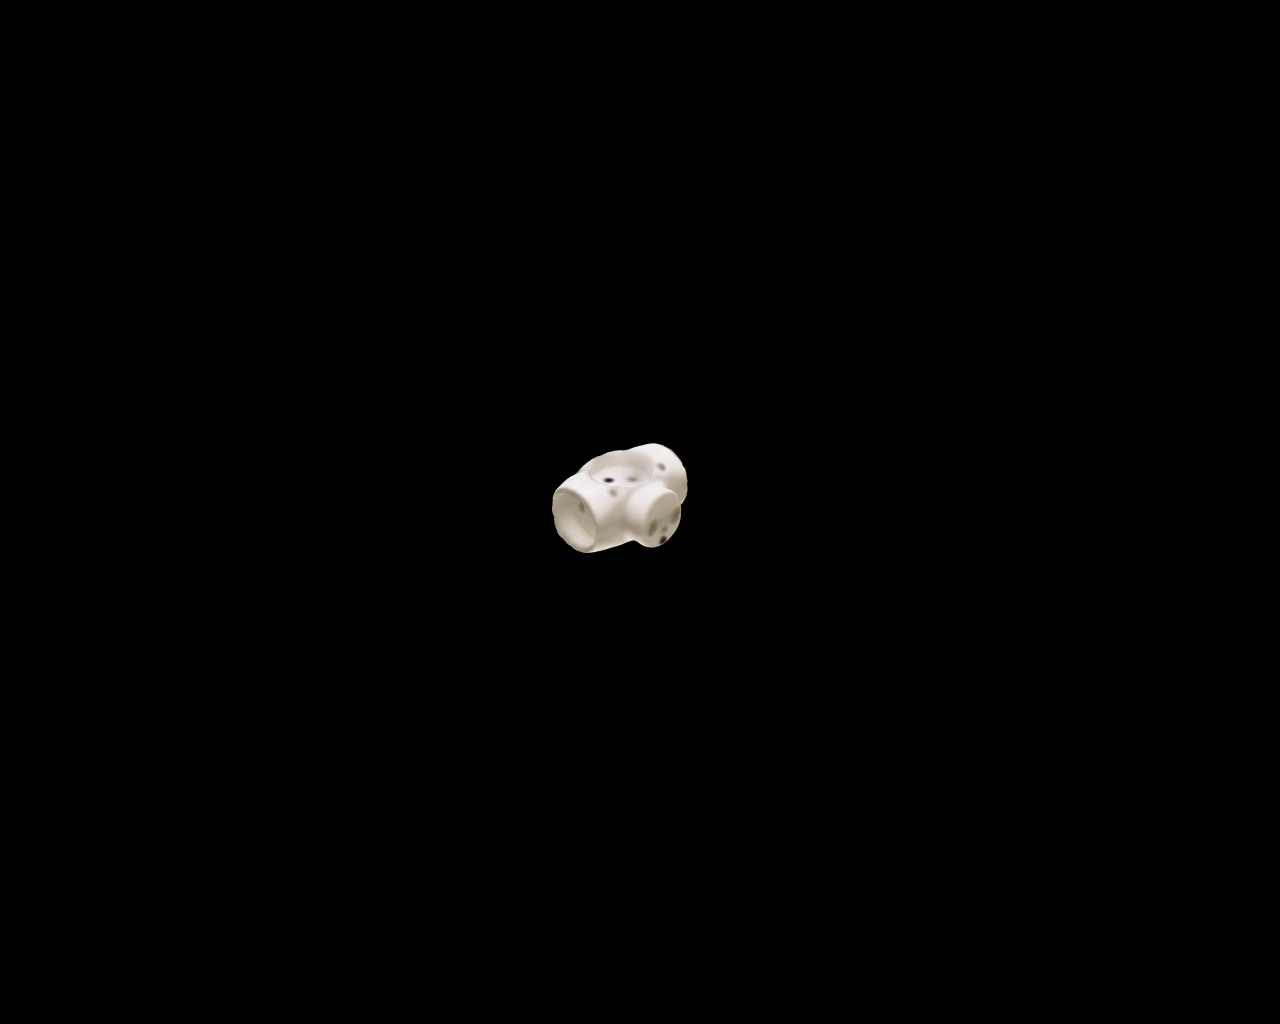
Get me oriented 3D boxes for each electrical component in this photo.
[{"bbox_3d":[0.001,-0.003,0.650,0.077,0.044,0.079,-27,42,-36],"label":"electrical component"}]
